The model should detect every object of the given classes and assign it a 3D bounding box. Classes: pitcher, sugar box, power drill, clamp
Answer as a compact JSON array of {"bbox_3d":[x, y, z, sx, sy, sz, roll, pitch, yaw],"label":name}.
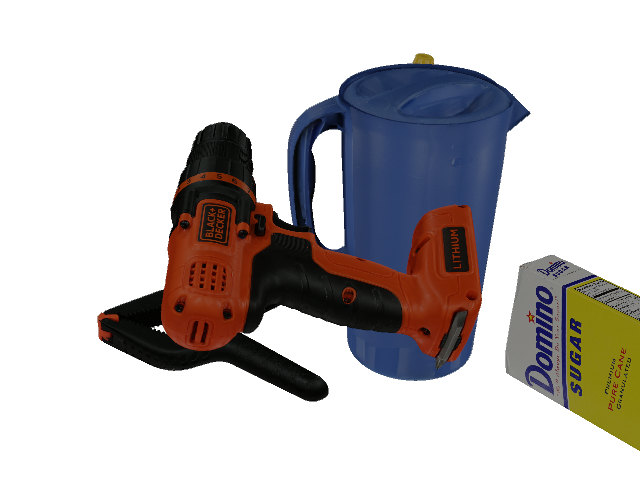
[{"bbox_3d":[0.068,-0.011,0.860,0.149,0.243,0.144,18,32,28],"label":"pitcher"},{"bbox_3d":[0.209,0.085,0.738,0.048,0.093,0.176,-16,30,-39],"label":"sugar box"},{"bbox_3d":[0.000,0.001,0.660,0.187,0.057,0.184,8,44,-6],"label":"power drill"},{"bbox_3d":[-0.091,0.085,0.950,0.209,0.036,0.164,-3,37,-10],"label":"clamp"}]

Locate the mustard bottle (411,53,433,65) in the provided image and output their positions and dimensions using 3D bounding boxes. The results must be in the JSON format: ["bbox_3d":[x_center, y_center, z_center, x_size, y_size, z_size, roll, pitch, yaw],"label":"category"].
[{"bbox_3d":[0.087,-0.098,1.096,0.096,0.192,0.058,4,27,-13],"label":"mustard bottle"}]
